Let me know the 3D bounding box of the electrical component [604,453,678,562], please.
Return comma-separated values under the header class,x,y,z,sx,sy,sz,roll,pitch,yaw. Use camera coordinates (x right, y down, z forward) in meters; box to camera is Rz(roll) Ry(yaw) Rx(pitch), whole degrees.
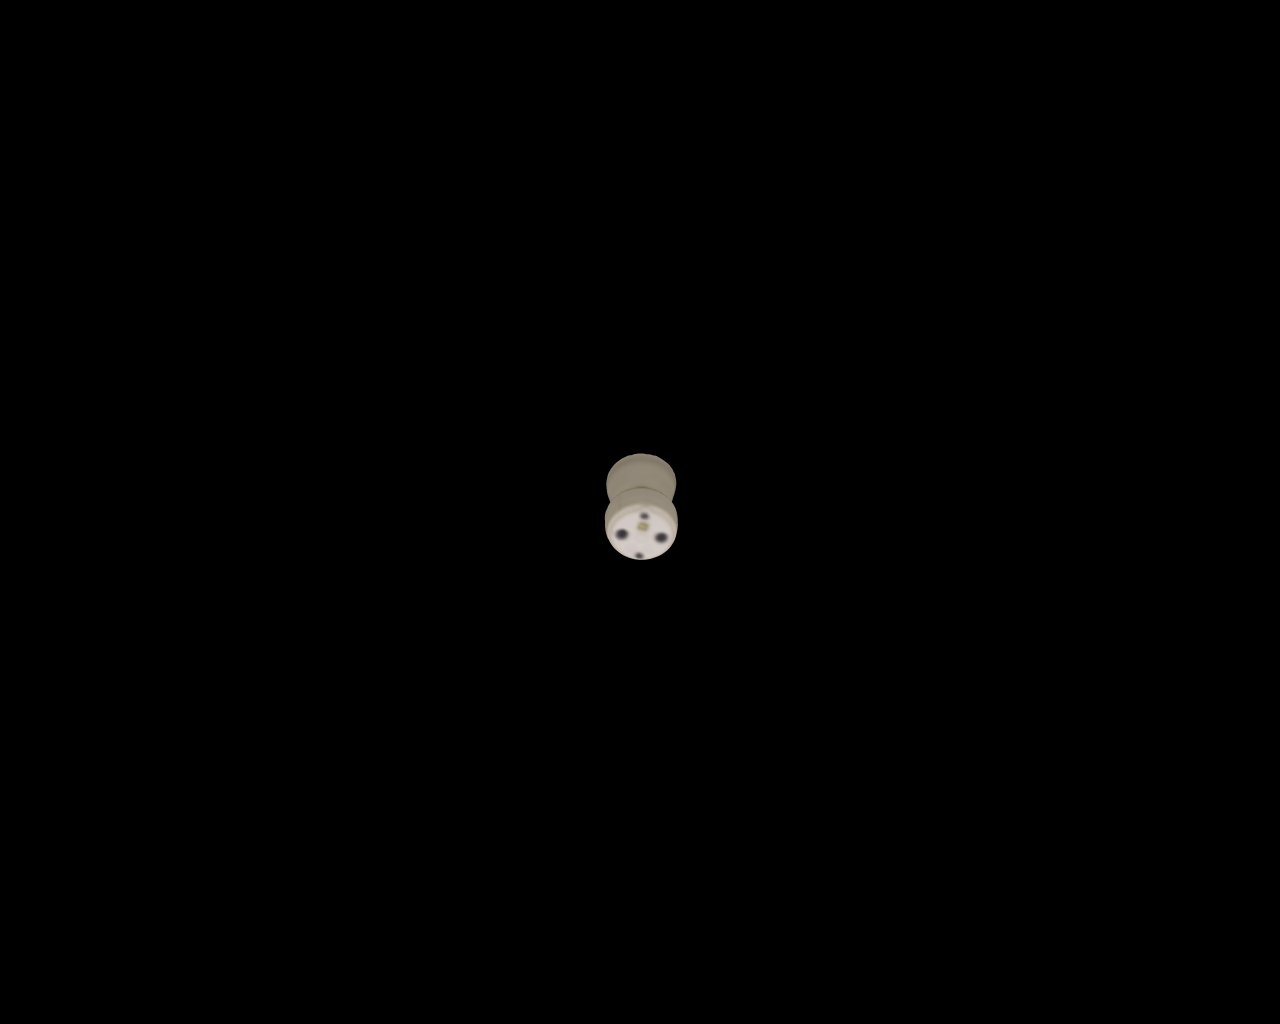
class,x,y,z,sx,sy,sz,roll,pitch,yaw
electrical component,0.001,-0.003,0.650,0.045,0.044,0.055,0,38,0
